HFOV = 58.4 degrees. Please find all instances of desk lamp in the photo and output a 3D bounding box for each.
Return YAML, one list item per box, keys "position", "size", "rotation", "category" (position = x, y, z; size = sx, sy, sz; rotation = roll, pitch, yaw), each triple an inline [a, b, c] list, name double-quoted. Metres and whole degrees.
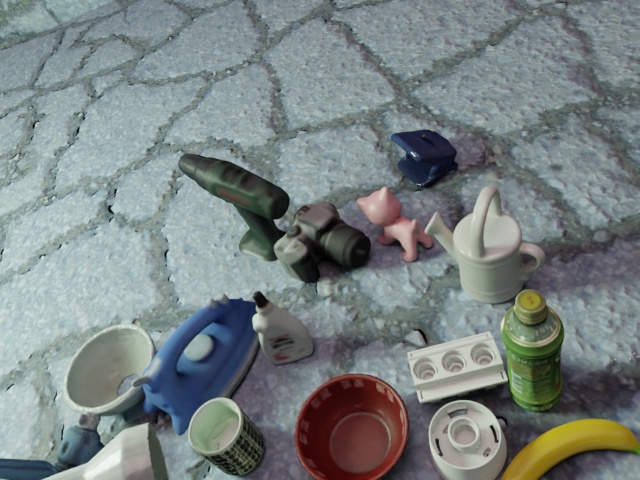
- position: [-0.266, 0.347, 0.742]
  size: [0.203, 0.214, 0.117]
  rotation: [-26, 46, -1]
  category: "desk lamp"

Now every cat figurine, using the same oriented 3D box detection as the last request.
- position: [0.128, -0.039, 0.996]
  size: [0.067, 0.118, 0.127]
  rotation: [-42, 48, -16]
  category: "cat figurine"

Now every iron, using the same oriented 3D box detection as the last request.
- position: [-0.189, 0.169, 0.920]
  size: [0.118, 0.142, 0.259]
  rotation: [18, 59, 33]
  category: "iron"

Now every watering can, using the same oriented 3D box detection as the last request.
- position: [0.243, 0.002, 0.860]
  size: [0.172, 0.194, 0.101]
  rotation: [-5, 49, 18]
  category: "watering can"

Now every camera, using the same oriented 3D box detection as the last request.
- position: [0.009, 0.004, 1.018]
  size: [0.136, 0.101, 0.143]
  rotation: [25, 63, 37]
  category: "camera"

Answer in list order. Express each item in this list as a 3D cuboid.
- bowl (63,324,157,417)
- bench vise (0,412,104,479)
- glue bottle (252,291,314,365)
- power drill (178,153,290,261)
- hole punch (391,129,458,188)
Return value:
- position: [-0.341, 0.231, 0.973]
  size: [0.167, 0.075, 0.167]
  rotation: [-11, 47, 12]
  category: "bowl"
- position: [-0.405, 0.331, 0.807]
  size: [0.121, 0.220, 0.207]
  rotation: [-6, 48, 17]
  category: "bench vise"
- position: [-0.069, 0.132, 0.884]
  size: [0.078, 0.173, 0.037]
  rotation: [-20, 46, 4]
  category: "glue bottle"
- position: [-0.142, -0.060, 1.060]
  size: [0.228, 0.209, 0.076]
  rotation: [17, 58, 33]
  category: "power drill"
- position: [0.202, -0.174, 1.107]
  size: [0.101, 0.091, 0.108]
  rotation: [-32, 46, -7]
  category: "hole punch"
